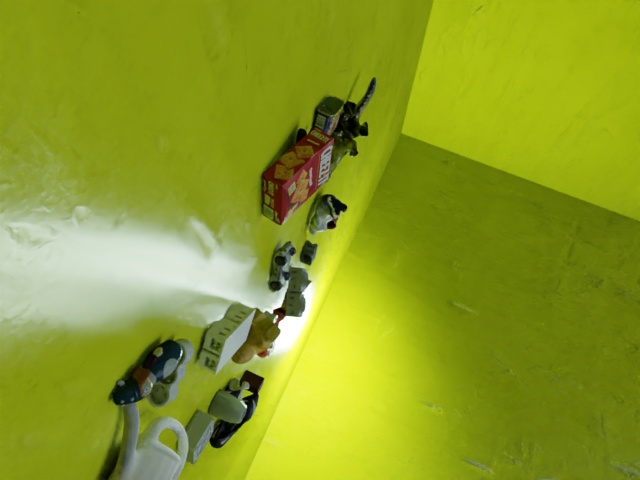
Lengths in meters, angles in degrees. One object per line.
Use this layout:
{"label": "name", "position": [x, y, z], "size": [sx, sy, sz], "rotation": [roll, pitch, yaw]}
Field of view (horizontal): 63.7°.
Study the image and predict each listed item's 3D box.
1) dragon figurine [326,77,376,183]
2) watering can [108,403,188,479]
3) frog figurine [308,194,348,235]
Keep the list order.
{"label": "dragon figurine", "position": [0.085, -0.362, 1.803], "size": [0.417, 0.122, 0.239], "rotation": [-62, -173, -23]}
{"label": "watering can", "position": [-0.365, 0.452, 1.024], "size": [0.340, 0.104, 0.229], "rotation": [75, 36, -53]}
{"label": "frog figurine", "position": [0.006, -0.098, 1.955], "size": [0.157, 0.121, 0.141], "rotation": [-30, -156, 34]}
